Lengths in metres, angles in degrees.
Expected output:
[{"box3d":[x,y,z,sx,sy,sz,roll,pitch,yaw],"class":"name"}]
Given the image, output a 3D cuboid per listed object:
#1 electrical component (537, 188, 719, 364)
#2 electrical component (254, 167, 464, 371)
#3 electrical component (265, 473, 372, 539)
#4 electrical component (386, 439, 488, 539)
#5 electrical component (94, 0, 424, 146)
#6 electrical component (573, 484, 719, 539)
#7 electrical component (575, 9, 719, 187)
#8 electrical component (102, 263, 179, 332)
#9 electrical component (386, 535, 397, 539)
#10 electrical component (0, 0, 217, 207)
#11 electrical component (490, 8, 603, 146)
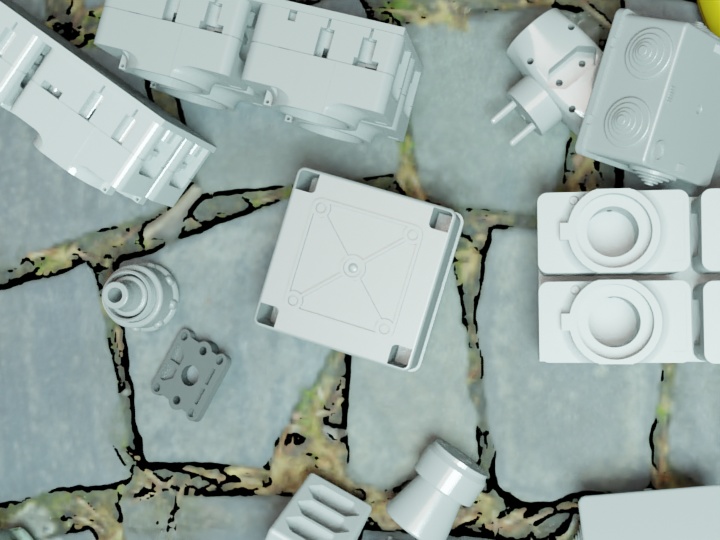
[{"box3d":[0.204,0.005,0.662,0.186,0.060,0.105,-1,87,9],"class":"electrical component"},{"box3d":[0.000,0.000,0.698,0.109,0.056,0.108,17,90,10],"class":"electrical component"},{"box3d":[-0.036,0.185,0.694,0.047,0.065,0.076,28,120,9],"class":"electrical component"},{"box3d":[0.050,0.142,0.688,0.045,0.045,0.055,35,93,9],"class":"electrical component"},{"box3d":[-0.062,-0.132,0.689,0.186,0.105,0.060,15,90,10],"class":"electrical component"},{"box3d":[0.182,0.181,0.651,0.100,0.048,0.099,-7,67,10],"class":"electrical component"},{"box3d":[0.184,-0.100,0.646,0.048,0.100,0.099,22,99,43],"class":"electrical component"},{"box3d":[-0.152,0.018,0.719,0.048,0.062,0.048,0,87,9],"class":"electrical component"},{"box3d":[0.042,0.208,0.678,0.096,0.062,0.061,7,88,10],"class":"electrical component"},{"box3d":[-0.200,-0.116,0.711,0.186,0.105,0.060,36,93,9],"class":"electrical component"},{"box3d":[0.121,-0.113,0.689,0.079,0.043,0.077,-40,82,4],"class":"electrical component"}]
